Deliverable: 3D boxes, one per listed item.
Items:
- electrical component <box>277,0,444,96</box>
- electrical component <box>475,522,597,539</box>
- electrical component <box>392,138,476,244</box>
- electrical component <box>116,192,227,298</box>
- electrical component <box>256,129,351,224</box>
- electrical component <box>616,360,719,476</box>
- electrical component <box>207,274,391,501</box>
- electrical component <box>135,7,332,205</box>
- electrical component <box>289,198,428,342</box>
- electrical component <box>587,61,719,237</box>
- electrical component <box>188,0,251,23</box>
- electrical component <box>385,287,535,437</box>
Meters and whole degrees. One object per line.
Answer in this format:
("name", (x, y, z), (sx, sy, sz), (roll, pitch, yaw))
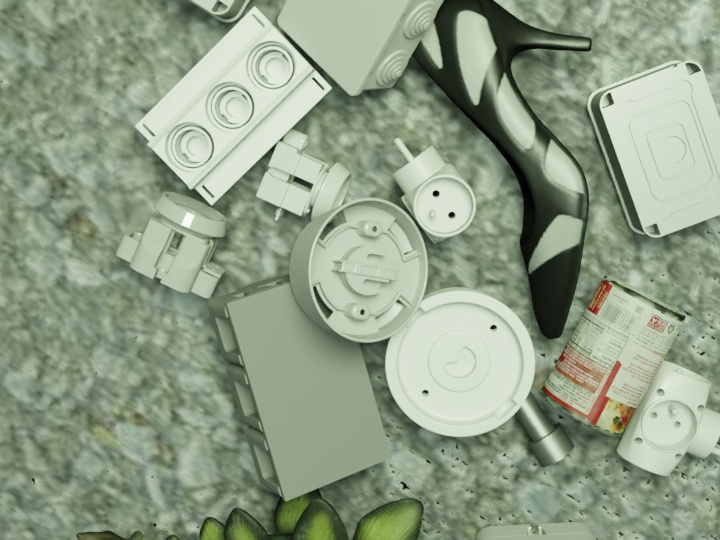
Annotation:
("electrical component", (0.002, -0.183, 0.751), (0.099, 0.048, 0.099), (47, 125, 21))
("electrical component", (0.138, 0.231, 0.827), (0.095, 0.059, 0.053), (-3, 98, 3))
("electrical component", (0.049, -0.063, 0.779), (0.044, 0.077, 0.079), (-36, 94, 6))
("electrical component", (-0.134, -0.022, 0.804), (0.078, 0.058, 0.057), (26, 101, -1))
("electrical component", (-0.040, -0.064, 0.800), (0.055, 0.048, 0.066), (24, 99, 6))
("electrical component", (0.246, 0.118, 0.813), (0.079, 0.044, 0.077), (22, 99, -1))
("electrical component", (-0.047, 0.081, 0.803), (0.089, 0.062, 0.150), (-19, 98, -22))
("electrical component", (-0.090, -0.119, 0.784), (0.121, 0.063, 0.078), (-43, 94, 8))
("electrical component", (0.000, 0.000, 0.751), (0.099, 0.064, 0.099), (0, 91, -23))
("electrical component", (0.219, -0.088, 0.778), (0.078, 0.057, 0.113), (-21, 97, 5))
("electrical component", (-0.121, -0.238, 0.771), (0.113, 0.057, 0.078), (33, 98, -2))
("electrical component", (0.073, 0.064, 0.805), (0.108, 0.060, 0.108), (0, 98, 3))
